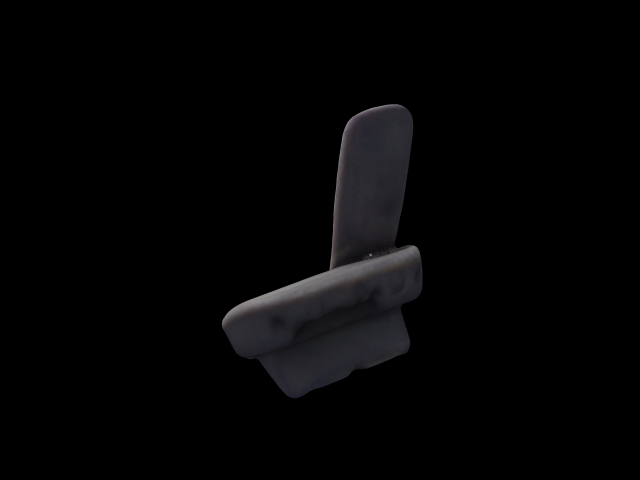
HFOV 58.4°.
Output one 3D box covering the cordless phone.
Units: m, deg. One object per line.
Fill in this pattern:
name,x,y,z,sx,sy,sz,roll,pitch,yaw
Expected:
cordless phone,0.004,0.001,0.400,0.148,0.185,0.093,-19,34,-31
